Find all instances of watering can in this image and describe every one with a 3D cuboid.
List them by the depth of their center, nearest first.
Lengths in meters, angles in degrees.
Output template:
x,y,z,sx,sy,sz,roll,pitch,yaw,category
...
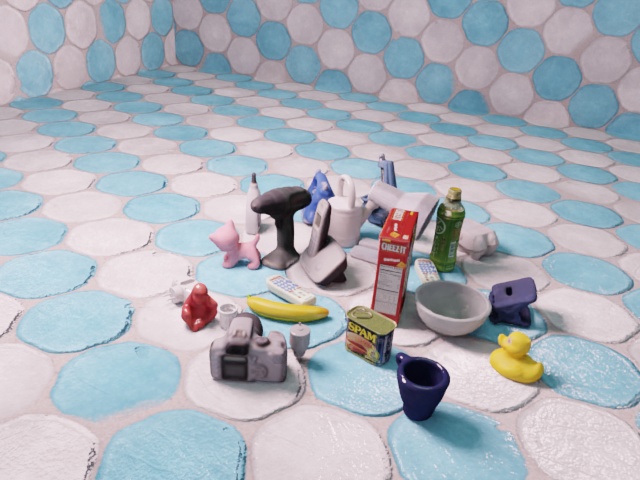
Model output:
x,y,z,sx,sy,sz,roll,pitch,yaw,category
0.074,-0.087,1.570,0.173,0.194,0.100,-19,35,-38,watering can

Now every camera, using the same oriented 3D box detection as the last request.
x,y,z,sx,sy,sz,roll,pitch,yaw,category
-0.131,0.192,1.094,0.143,0.101,0.136,4,27,-1,camera

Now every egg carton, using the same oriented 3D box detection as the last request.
x,y,z,sx,sy,sz,roll,pitch,yaw,category
0.418,-0.006,1.598,0.107,0.069,0.149,-14,32,-32,egg carton

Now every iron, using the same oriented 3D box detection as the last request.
x,y,z,sx,sy,sz,roll,pitch,yaw,category
0.000,-0.143,1.727,0.119,0.141,0.258,-1,27,-9,iron

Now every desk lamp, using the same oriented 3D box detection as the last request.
x,y,z,sx,sy,sz,roll,pitch,yaw,category
0.192,-0.039,1.471,0.202,0.214,0.118,16,29,22,desk lamp

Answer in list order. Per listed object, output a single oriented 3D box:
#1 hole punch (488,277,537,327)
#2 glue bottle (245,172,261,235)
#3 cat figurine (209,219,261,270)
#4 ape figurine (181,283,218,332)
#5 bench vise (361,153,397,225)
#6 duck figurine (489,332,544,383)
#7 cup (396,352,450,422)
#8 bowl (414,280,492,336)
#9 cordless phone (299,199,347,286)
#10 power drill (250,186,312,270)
x,y,z,sx,sy,sz,roll,pitch,yaw,category
0.435,0.134,1.300,0.101,0.091,0.109,9,27,9,hole punch
-0.184,-0.106,1.593,0.037,0.173,0.078,5,27,2,glue bottle
-0.210,0.008,1.426,0.128,0.118,0.067,1,27,-5,cat figurine
-0.253,0.133,1.201,0.078,0.092,0.076,-3,28,-14,ape figurine
0.209,-0.128,1.640,0.206,0.220,0.122,24,33,34,bench vise
0.391,0.223,1.124,0.104,0.086,0.078,24,33,33,duck figurine
0.167,0.261,1.007,0.092,0.095,0.117,-13,31,-29,cup
0.283,0.159,1.248,0.167,0.075,0.167,3,27,-1,bowl
0.013,0.005,1.389,0.094,0.185,0.147,-9,30,-23,cordless phone
-0.098,-0.037,1.430,0.075,0.208,0.230,17,30,24,power drill
